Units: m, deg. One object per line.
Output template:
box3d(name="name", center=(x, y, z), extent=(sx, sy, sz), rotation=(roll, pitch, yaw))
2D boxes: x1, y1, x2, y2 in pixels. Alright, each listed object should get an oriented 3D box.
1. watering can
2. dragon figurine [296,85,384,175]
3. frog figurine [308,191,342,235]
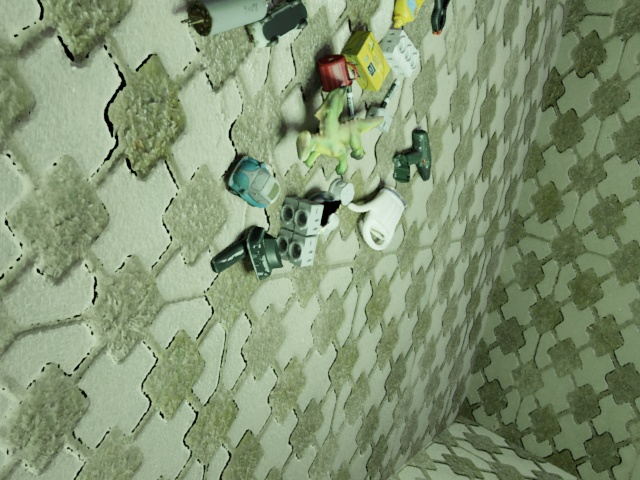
box3d(name="watering can", center=(0.211, -0.103, 1.846), extent=(0.227, 0.104, 0.341), rotation=(-60, 144, -17))
box3d(name="dragon figurine", center=(0.064, -0.334, 1.485), extent=(0.417, 0.123, 0.237), rotation=(-46, 154, -29))
box3d(name="frog figurine", center=(0.005, -0.081, 1.615), extent=(0.159, 0.123, 0.138), rotation=(111, -7, -85))
